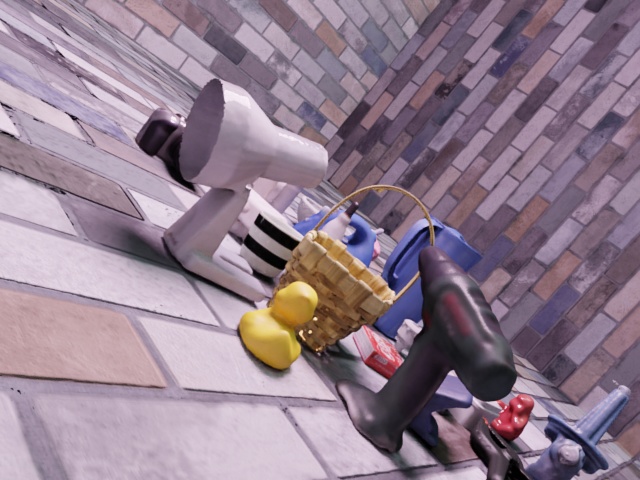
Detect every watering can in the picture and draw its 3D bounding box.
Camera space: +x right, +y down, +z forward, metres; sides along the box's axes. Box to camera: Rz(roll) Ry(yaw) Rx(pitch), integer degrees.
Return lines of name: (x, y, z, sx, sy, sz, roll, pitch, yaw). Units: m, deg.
watering can: (-0.083, -0.140, 1.244, 0.101, 0.194, 0.172, 33, 10, -34)

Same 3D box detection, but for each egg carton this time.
egg carton: (-0.124, -0.041, 0.986, 0.150, 0.069, 0.107, 42, 9, 14)

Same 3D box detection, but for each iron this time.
iron: (0.035, -0.009, 1.249, 0.259, 0.141, 0.118, 30, 13, -47)

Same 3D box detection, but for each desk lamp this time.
desk lamp: (-0.101, -0.061, 0.704, 0.204, 0.213, 0.117, 33, 11, -38)

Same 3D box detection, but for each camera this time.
camera: (-0.242, -0.170, 1.043, 0.144, 0.100, 0.136, 33, 10, -35)

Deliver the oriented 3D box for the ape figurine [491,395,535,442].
ape figurine: (0.363, 0.327, 1.076, 0.076, 0.092, 0.078, 38, 9, -9)

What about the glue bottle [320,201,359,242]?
glue bottle: (0.009, 0.003, 0.970, 0.037, 0.173, 0.078, 37, 9, -14)

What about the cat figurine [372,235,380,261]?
cat figurine: (0.113, 0.029, 1.462, 0.067, 0.117, 0.128, 39, 9, -3)

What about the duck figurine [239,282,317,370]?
duck figurine: (-0.038, 0.087, 0.639, 0.078, 0.086, 0.104, 38, 9, -12)

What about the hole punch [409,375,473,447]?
hole punch: (0.145, 0.207, 0.776, 0.101, 0.091, 0.109, 40, 9, 6)

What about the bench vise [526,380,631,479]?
bench vise: (0.448, 0.338, 0.956, 0.121, 0.219, 0.208, 41, 9, 10)

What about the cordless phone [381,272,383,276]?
cordless phone: (0.193, 0.083, 1.300, 0.094, 0.185, 0.148, 40, 9, 5)

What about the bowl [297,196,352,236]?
bowl: (0.000, -0.032, 1.440, 0.167, 0.074, 0.167, 38, 9, -7)

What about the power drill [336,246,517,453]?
power drill: (0.117, 0.129, 0.668, 0.076, 0.208, 0.229, 34, 10, -29)
